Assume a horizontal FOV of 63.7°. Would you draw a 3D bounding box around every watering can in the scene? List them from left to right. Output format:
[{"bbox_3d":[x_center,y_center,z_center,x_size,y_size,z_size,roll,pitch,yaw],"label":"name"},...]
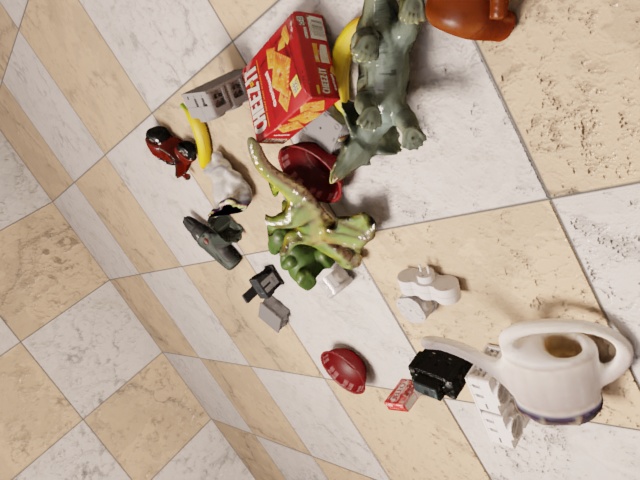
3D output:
[{"bbox_3d":[0.376,0.234,0.941,0.346,0.106,0.220,-9,119,24],"label":"watering can"}]

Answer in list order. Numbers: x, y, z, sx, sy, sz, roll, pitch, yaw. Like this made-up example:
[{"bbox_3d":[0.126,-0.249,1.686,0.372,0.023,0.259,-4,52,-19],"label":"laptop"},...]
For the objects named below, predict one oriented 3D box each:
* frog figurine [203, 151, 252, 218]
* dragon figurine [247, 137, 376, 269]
[{"bbox_3d":[-0.244,-0.150,1.356,0.135,0.123,0.162,134,131,-63],"label":"frog figurine"},{"bbox_3d":[0.003,-0.055,1.088,0.243,0.125,0.401,7,147,19],"label":"dragon figurine"}]
